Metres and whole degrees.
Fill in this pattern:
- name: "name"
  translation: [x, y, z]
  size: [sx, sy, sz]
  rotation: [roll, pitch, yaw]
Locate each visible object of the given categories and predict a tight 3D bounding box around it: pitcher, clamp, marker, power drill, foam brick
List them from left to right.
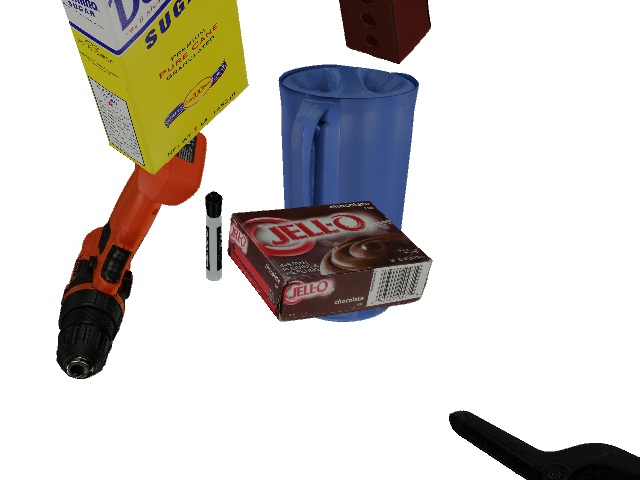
- name: "power drill"
  translation: [-0.160, 0.001, 0.875]
  size: [0.057, 0.188, 0.184]
  rotation: [24, 29, -19]
- name: "marker"
  translation: [-0.120, -0.005, 1.197]
  size: [0.020, 0.121, 0.020]
  rotation: [3, 40, -3]
- name: "pitcher"
  translation: [0.019, -0.043, 1.047]
  size: [0.149, 0.243, 0.145]
  rotation: [-7, 24, -21]
- name: "foam brick"
  translation: [0.050, -0.187, 0.834]
  size: [0.053, 0.051, 0.078]
  rotation: [23, -31, 26]
- name: "clamp"
  translation: [0.188, 0.212, 0.879]
  size: [0.210, 0.036, 0.164]
  rotation: [3, 38, 24]

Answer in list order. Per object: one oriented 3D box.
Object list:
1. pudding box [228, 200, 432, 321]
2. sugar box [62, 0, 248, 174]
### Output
- name: "pudding box"
  translation: [0.005, 0.011, 0.727]
  size: [0.113, 0.039, 0.090]
  rotation: [-5, 32, -28]
- name: "sugar box"
  translation: [-0.090, -0.124, 0.599]
  size: [0.048, 0.093, 0.176]
  rotation: [35, -23, 18]
